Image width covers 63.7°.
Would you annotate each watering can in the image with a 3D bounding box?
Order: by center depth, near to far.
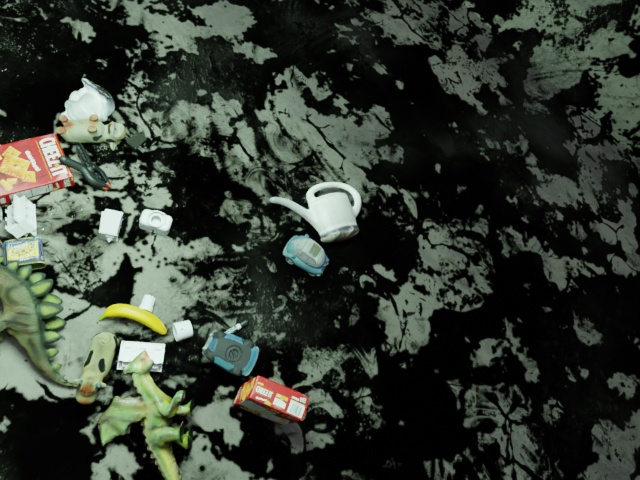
[{"bbox_3d":[0.006,-0.092,1.832,0.349,0.227,0.102,-13,-15,-26],"label":"watering can"}]

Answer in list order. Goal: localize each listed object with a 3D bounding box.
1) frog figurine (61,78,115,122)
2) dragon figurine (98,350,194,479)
[{"bbox_3d":[-0.765,-0.434,1.700,0.136,0.159,0.124,35,6,-14],"label":"frog figurine"},{"bbox_3d":[-0.477,0.513,1.402,0.243,0.413,0.121,4,-7,-1],"label":"dragon figurine"}]
